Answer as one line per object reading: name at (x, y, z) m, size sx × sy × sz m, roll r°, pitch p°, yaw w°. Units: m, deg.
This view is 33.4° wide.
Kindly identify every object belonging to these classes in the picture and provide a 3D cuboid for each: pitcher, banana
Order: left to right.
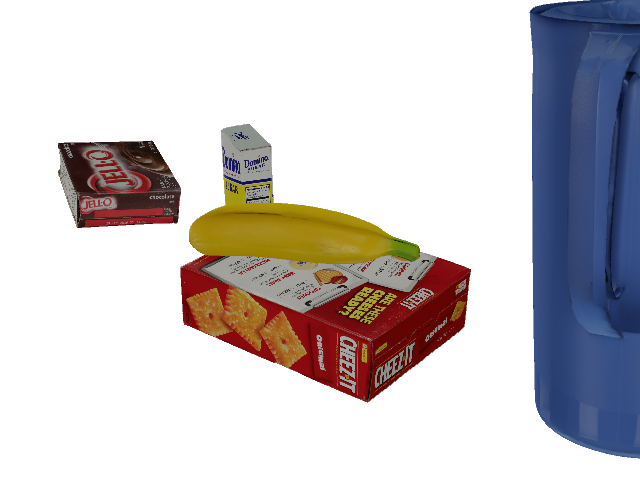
banana at (-0.032, -0.001, 0.751) m, size 0.198 × 0.037 × 0.069 m, roll 6°, pitch -23°, yaw 35°
pitcher at (0.171, -0.007, 0.575) m, size 0.149 × 0.243 × 0.145 m, roll -5°, pitch 18°, yaw -14°

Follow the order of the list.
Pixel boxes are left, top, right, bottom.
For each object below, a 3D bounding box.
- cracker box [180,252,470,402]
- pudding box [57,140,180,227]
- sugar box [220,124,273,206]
cracker box at (0.004, 0.053, 0.979) m, size 0.214 × 0.072 × 0.163 m, roll 19°, pitch 32°, yaw 33°
pudding box at (-0.182, -0.052, 0.951) m, size 0.089 × 0.039 × 0.114 m, roll -3°, pitch 26°, yaw -22°
sugar box at (-0.089, -0.045, 1.312) m, size 0.048 × 0.176 × 0.093 m, roll -12°, pitch 26°, yaw -17°
